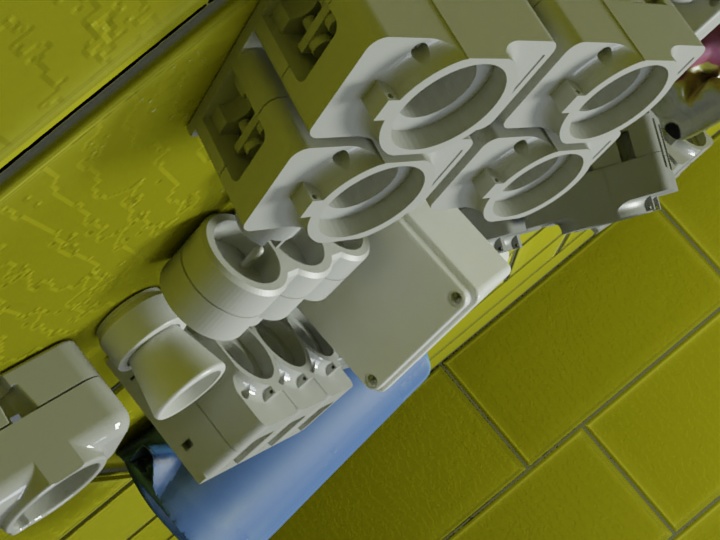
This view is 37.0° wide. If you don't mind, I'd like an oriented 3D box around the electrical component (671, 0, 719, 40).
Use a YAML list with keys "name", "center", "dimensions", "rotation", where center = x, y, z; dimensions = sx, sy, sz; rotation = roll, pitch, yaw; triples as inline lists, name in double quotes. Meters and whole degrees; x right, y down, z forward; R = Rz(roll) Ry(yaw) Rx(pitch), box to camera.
- name: "electrical component"
  center: [0.197, -0.180, 0.652]
  dimensions: [0.047, 0.065, 0.077]
  rotation: [-43, 170, 17]

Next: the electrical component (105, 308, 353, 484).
- name: "electrical component"
  center: [-0.071, 0.061, 0.661]
  dimensions: [0.062, 0.089, 0.150]
  rotation: [-43, 170, 16]

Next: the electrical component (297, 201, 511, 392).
- name: "electrical component"
  center: [0.016, 0.000, 0.657]
  dimensions: [0.056, 0.108, 0.108]
  rotation: [-32, 168, -50]

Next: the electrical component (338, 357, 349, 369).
- name: "electrical component"
  center: [-0.039, 0.049, 0.776]
  dimensions: [0.083, 0.047, 0.075]
  rotation: [-16, 163, -16]

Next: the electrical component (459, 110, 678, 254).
- name: "electrical component"
  center: [0.110, -0.047, 0.714]
  dimensions: [0.186, 0.060, 0.105]
  rotation: [-16, 178, 19]

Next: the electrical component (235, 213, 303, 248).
- name: "electrical component"
  center: [-0.036, -0.035, 0.514]
  dimensions: [0.040, 0.040, 0.046]
  rotation: [-33, 174, -36]

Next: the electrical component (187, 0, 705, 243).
- name: "electrical component"
  center: [0.041, -0.071, 0.432]
  dimensions: [0.186, 0.060, 0.105]
  rotation: [-9, 152, -40]

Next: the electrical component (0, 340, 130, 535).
- name: "electrical component"
  center: [-0.163, 0.085, 0.517]
  dimensions: [0.095, 0.059, 0.053]
  rotation: [-32, 167, -39]

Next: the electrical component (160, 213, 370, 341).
- name: "electrical component"
  center: [-0.057, 0.005, 0.575]
  dimensions: [0.074, 0.052, 0.138]
  rotation: [-45, 169, 29]

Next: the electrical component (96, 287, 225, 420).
- name: "electrical component"
  center: [-0.104, 0.043, 0.558]
  dimensions: [0.045, 0.055, 0.045]
  rotation: [-39, 170, -8]

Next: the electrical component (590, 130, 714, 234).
- name: "electrical component"
  center: [0.231, -0.115, 0.946]
  dimensions: [0.186, 0.105, 0.060]
  rotation: [-29, 165, -48]
